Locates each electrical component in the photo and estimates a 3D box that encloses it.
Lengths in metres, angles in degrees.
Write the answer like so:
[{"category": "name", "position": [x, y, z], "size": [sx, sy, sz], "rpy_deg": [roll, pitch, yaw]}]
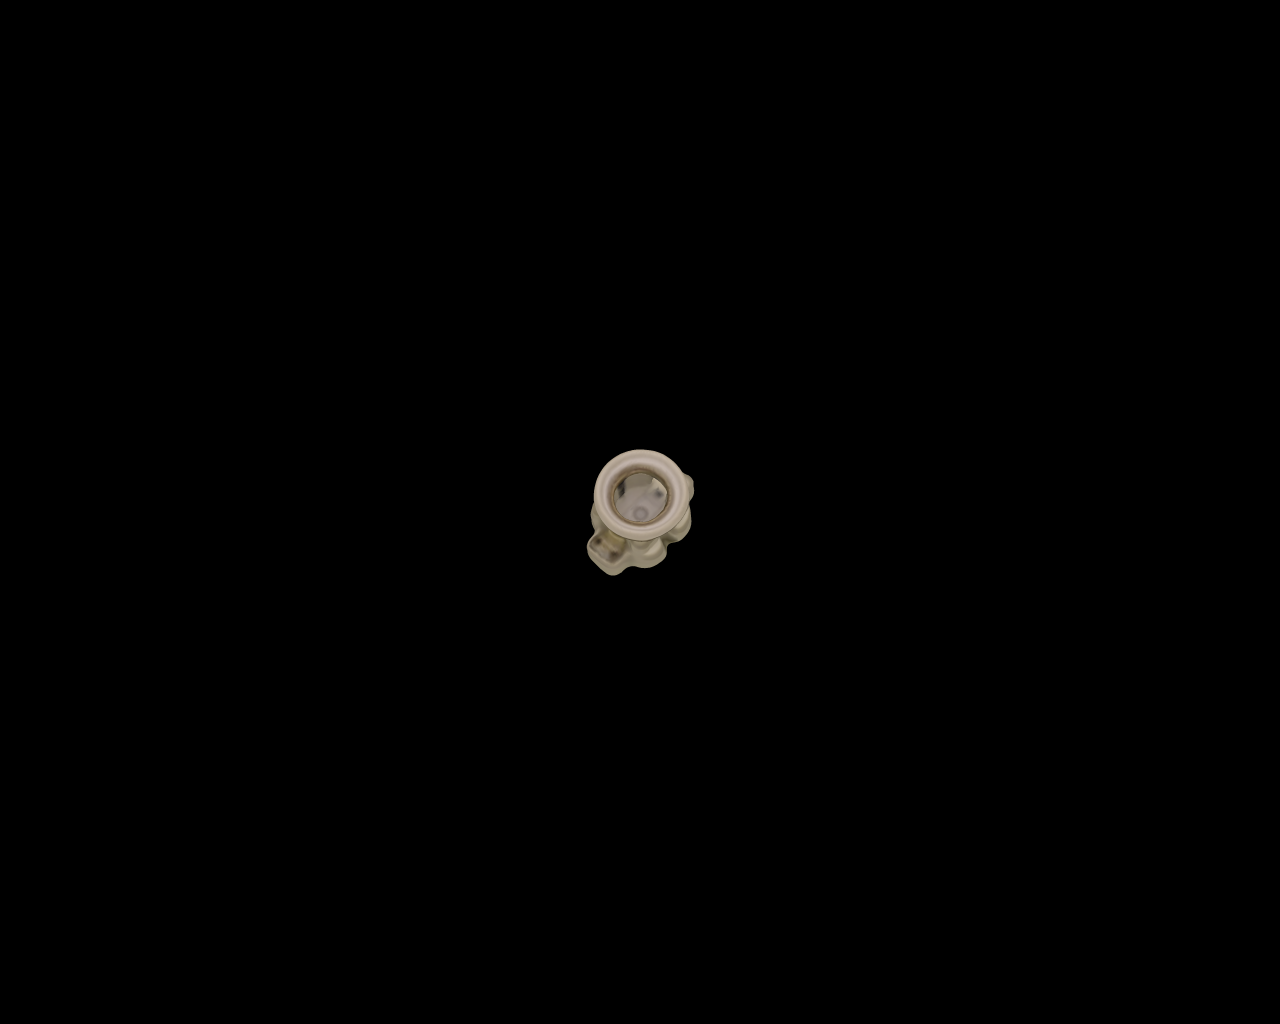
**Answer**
[{"category": "electrical component", "position": [0.001, -0.003, 0.650], "size": [0.058, 0.078, 0.057], "rpy_deg": [41, -15, 14]}]
